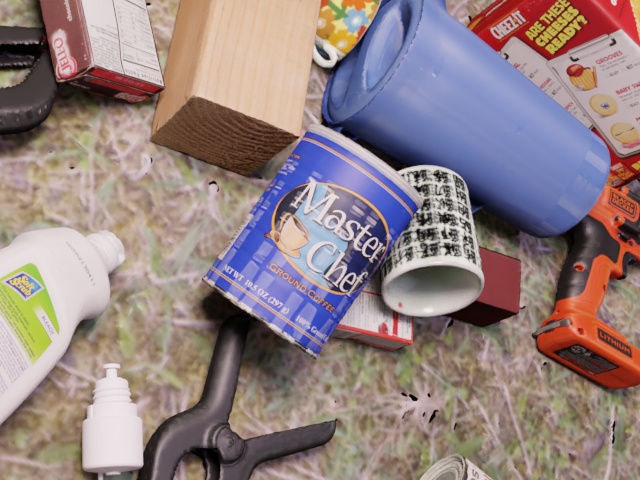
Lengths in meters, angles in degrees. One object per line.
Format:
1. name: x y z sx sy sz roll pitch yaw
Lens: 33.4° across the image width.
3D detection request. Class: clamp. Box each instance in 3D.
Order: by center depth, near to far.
1. clamp: -0.242 -0.090 0.720 0.164 0.036 0.209 47 45 13
2. clamp: -0.063 0.150 0.767 0.120 0.039 0.171 40 60 -7

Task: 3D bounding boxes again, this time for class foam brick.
1. foam brick: 0.126 0.036 0.913 0.078 0.053 0.051 18 65 -26

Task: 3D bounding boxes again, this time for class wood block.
1. wood block: -0.061 -0.170 0.847 0.090 0.091 0.206 19 64 -25

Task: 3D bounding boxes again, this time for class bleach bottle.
1. bleach bottle: -0.210 0.070 0.675 0.250 0.068 0.102 -42 111 -47

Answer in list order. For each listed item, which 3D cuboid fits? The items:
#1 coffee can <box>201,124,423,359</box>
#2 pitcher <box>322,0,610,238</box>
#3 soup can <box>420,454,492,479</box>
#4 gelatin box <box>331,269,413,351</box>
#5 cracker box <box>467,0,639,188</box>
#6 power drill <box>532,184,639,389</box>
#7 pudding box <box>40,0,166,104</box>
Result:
1. coffee can: -0.005 0.001 0.782 0.102 0.103 0.140 36 85 -16
2. pitcher: 0.126 -0.091 0.923 0.242 0.149 0.145 31 45 -23
3. soup can: 0.127 0.224 0.839 0.102 0.069 0.068 40 57 -12
4. gelatin box: 0.034 0.046 0.867 0.089 0.030 0.073 15 65 -27
5. cracker box: 0.254 -0.154 0.990 0.213 0.164 0.072 41 55 -14
6. power drill: 0.279 0.041 1.004 0.184 0.057 0.187 27 58 -17
7. pudding box: -0.164 -0.164 0.792 0.089 0.039 0.113 9 67 -64
